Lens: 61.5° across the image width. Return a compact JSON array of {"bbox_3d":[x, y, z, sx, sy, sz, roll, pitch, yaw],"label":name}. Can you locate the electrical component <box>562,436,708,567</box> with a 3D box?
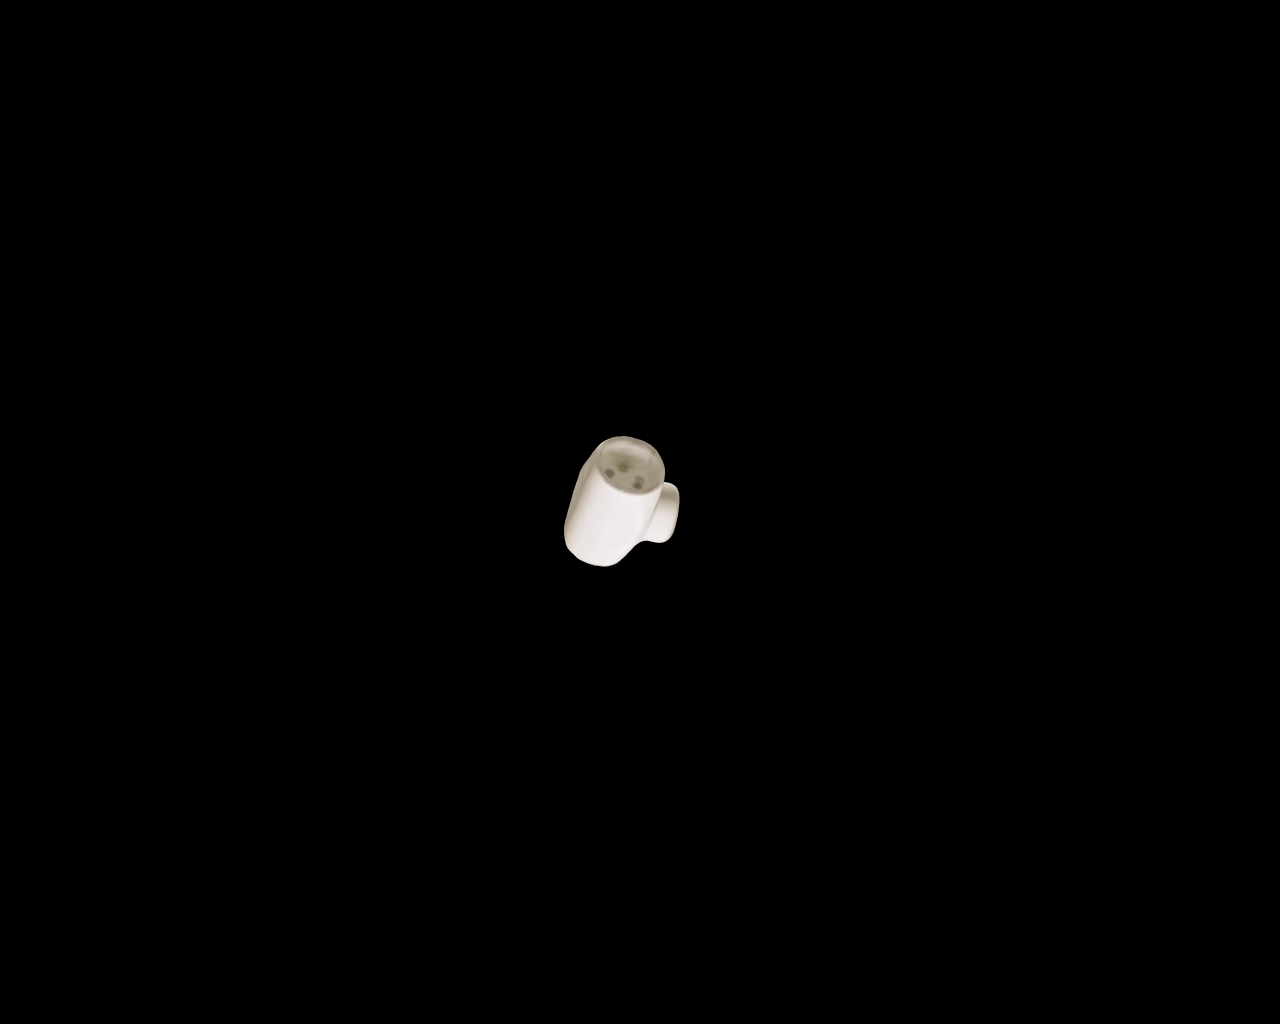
[{"bbox_3d":[0.001,-0.003,0.650,0.079,0.044,0.077,11,-39,-14],"label":"electrical component"}]
